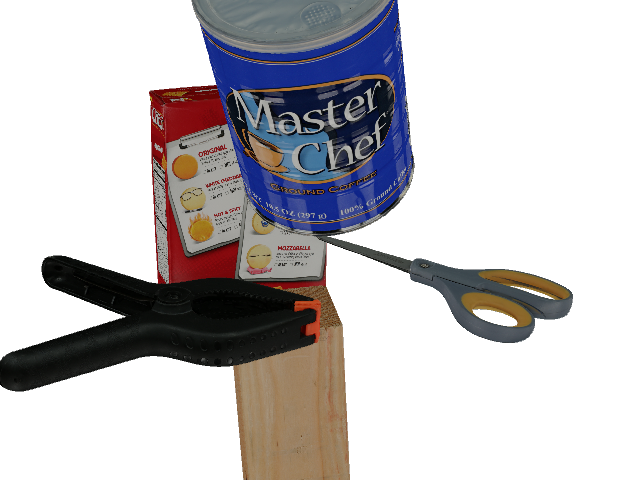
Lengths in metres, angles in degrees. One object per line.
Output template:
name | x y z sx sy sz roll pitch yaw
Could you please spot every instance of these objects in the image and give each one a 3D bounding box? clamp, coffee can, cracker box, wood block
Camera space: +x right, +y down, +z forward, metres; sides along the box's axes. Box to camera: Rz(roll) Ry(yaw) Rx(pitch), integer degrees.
clamp | -0.107 0.049 0.733 0.209 0.036 0.164 -2 25 -10
coffee can | -0.005 -0.086 0.576 0.103 0.102 0.140 0 -40 10
cracker box | -0.078 -0.043 1.037 0.164 0.214 0.072 -8 22 -21
wood block | -0.026 0.154 0.935 0.090 0.206 0.091 -6 21 -8

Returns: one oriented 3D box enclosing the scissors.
scissors | 0.076 0.032 0.763 0.202 0.016 0.096 11 27 16
